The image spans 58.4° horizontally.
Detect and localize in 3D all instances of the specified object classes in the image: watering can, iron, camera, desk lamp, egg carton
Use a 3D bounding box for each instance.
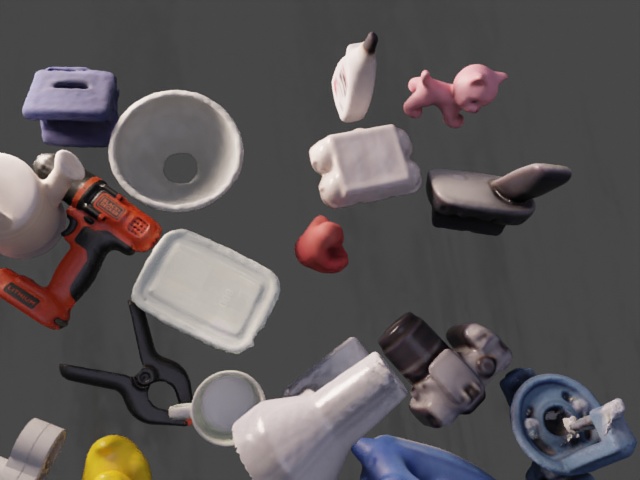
[{"bbox_3d":[-0.360,-0.052,0.652,0.101,0.194,0.173,43,73,3],"label":"watering can"},{"bbox_3d":[0.159,0.312,0.676,0.258,0.141,0.119,14,74,-6],"label":"iron"},{"bbox_3d":[0.155,0.149,0.738,0.143,0.100,0.137,-42,86,-16],"label":"camera"},{"bbox_3d":[0.007,0.194,0.642,0.203,0.213,0.118,-37,84,-16],"label":"desk lamp"},{"bbox_3d":[0.064,-0.102,0.802,0.150,0.069,0.107,-13,79,-13],"label":"egg carton"}]

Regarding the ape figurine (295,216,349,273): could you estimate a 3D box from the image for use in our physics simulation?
[{"bbox_3d":[0.007,0.003,0.754,0.076,0.092,0.078,-4,76,-10],"label":"ape figurine"}]

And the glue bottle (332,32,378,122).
[{"bbox_3d":[0.052,-0.229,0.778,0.037,0.173,0.078,-14,79,-12],"label":"glue bottle"}]

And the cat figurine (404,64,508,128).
[{"bbox_3d":[0.199,-0.220,0.830,0.128,0.117,0.067,11,74,-7],"label":"cat figurine"}]

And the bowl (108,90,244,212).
[{"bbox_3d":[-0.185,-0.107,0.758,0.167,0.074,0.167,2,76,-9],"label":"bowl"}]

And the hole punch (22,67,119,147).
[{"bbox_3d":[-0.321,-0.182,0.745,0.109,0.091,0.101,-1,76,-10],"label":"hole punch"}]

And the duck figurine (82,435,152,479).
[{"bbox_3d":[-0.234,0.276,0.647,0.077,0.086,0.104,-15,79,-13],"label":"duck figurine"}]

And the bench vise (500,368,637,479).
[{"bbox_3d":[0.316,0.249,0.678,0.122,0.219,0.207,-34,83,-16],"label":"bench vise"}]

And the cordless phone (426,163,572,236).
[{"bbox_3d":[0.232,-0.075,0.764,0.147,0.185,0.094,3,75,-9],"label":"cordless phone"}]
